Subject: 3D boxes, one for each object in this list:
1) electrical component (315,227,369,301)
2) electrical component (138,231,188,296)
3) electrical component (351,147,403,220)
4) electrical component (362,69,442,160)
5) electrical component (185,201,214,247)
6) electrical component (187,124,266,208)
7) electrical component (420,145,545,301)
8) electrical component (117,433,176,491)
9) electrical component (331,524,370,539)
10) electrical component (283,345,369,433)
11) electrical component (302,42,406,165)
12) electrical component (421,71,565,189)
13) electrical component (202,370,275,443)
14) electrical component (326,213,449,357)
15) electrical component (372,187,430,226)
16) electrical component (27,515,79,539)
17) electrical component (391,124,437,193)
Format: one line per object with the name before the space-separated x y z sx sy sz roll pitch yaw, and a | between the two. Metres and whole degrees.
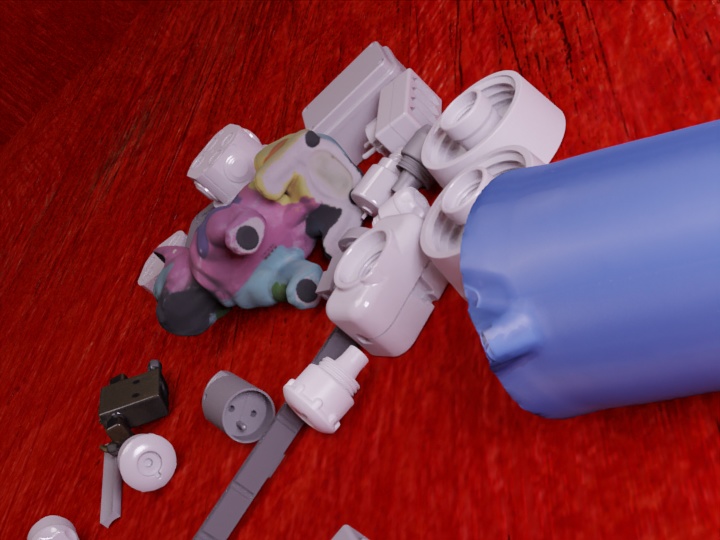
electrical component | 0.000 0.000 0.848 0.066 0.048 0.055 -13 50 52
electrical component | -0.196 0.002 1.158 0.080 0.051 0.080 -37 27 23
electrical component | 0.026 -0.077 0.921 0.078 0.040 0.040 -54 25 -12
electrical component | 0.031 -0.127 0.977 0.076 0.047 0.083 -35 28 28
electrical component | -0.118 -0.044 1.090 0.113 0.057 0.078 -36 27 25
electrical component | -0.125 -0.100 1.047 0.080 0.051 0.080 -37 27 23
electrical component | 0.089 -0.037 0.734 0.108 0.060 0.108 -38 27 23
electrical component | -0.187 0.162 0.923 0.048 0.048 0.062 -55 19 -14
electrical component | -0.004 0.193 0.571 0.075 0.047 0.083 -50 24 0
electrical component | -0.020 0.082 0.765 0.062 0.048 0.048 -47 24 -14
electrical component | 0.001 -0.162 1.065 0.113 0.057 0.078 -42 25 13
electrical component | 0.095 -0.104 0.821 0.108 0.060 0.108 -37 27 23
electrical component | -0.103 0.107 0.861 0.043 0.043 0.081 -54 25 -11
electrical component | 0.021 0.008 0.783 0.054 0.059 0.095 -4 50 57
electrical component | 0.027 -0.038 0.871 0.061 0.035 0.035 -39 26 25
electrical component | -0.273 0.238 0.952 0.043 0.043 0.062 -51 24 -6
electrical component | 0.051 -0.085 0.889 0.062 0.043 0.043 -52 25 -4
